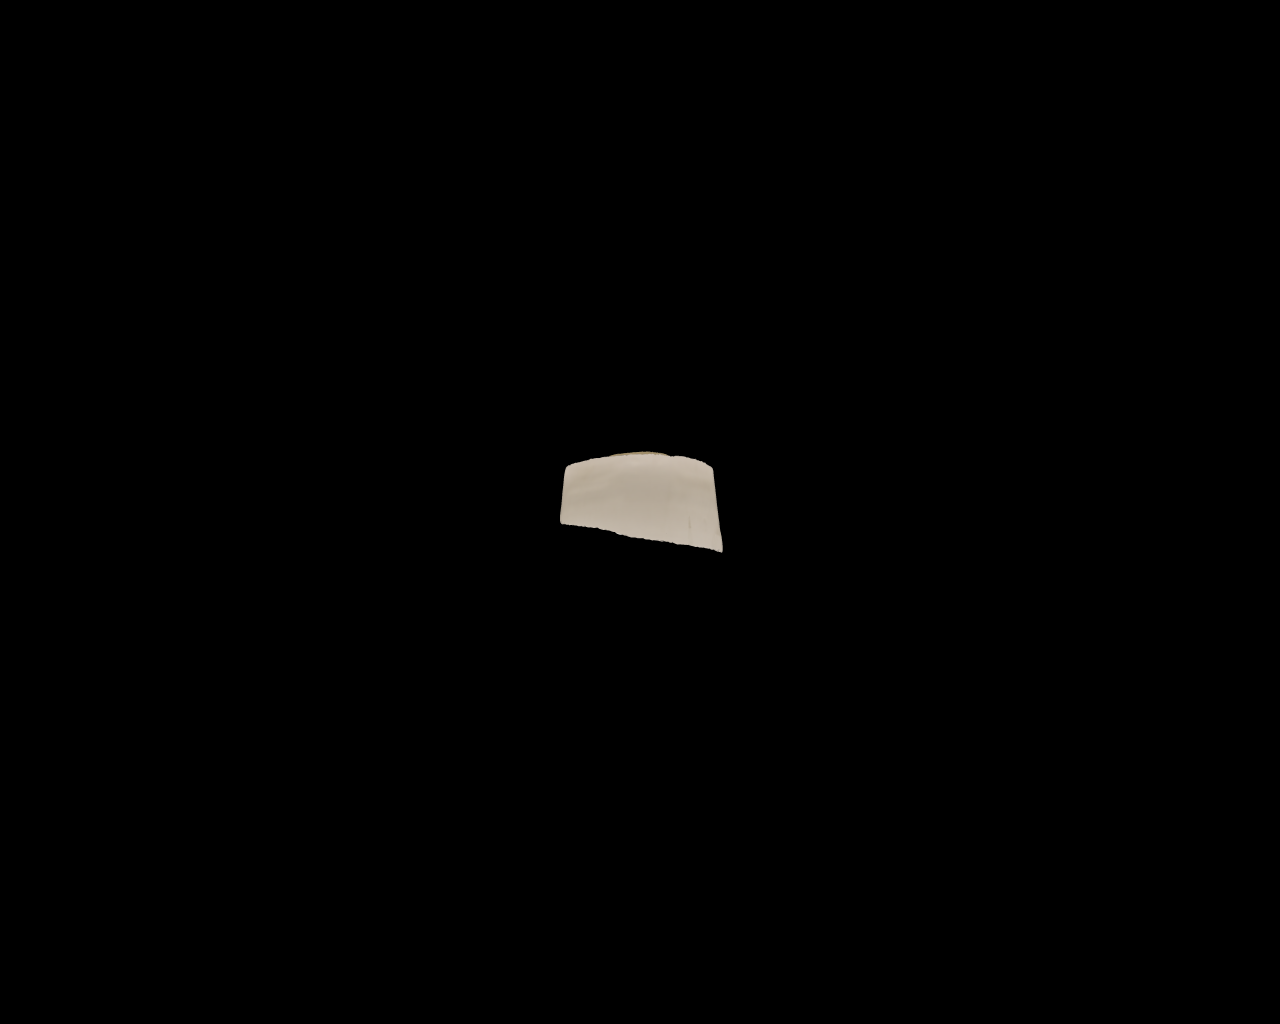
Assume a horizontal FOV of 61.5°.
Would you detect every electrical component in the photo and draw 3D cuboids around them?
[{"bbox_3d":[0.001,-0.003,0.650,0.099,0.064,0.099,0,-9,0],"label":"electrical component"}]
